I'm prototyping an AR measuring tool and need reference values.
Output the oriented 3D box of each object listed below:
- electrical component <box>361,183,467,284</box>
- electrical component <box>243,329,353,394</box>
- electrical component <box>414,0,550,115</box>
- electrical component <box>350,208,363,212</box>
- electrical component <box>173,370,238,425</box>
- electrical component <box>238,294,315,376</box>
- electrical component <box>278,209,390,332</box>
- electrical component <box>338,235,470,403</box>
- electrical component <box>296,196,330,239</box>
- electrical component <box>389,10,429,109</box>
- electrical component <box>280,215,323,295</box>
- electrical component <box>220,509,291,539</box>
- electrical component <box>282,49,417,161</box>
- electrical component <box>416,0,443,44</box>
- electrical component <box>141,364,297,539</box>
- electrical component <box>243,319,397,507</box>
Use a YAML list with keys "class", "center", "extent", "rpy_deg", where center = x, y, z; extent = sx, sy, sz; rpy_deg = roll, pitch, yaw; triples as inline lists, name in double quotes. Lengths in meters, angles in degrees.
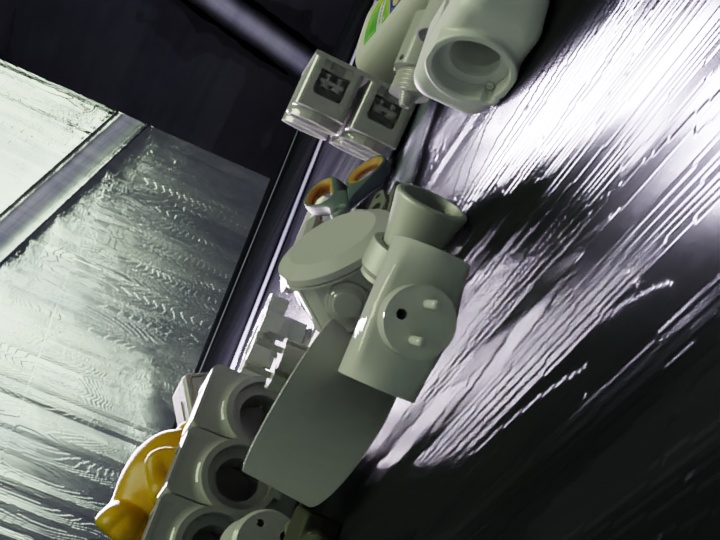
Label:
- class: "electrical component"
  center: [0.030, -0.016, 0.621]
  extent: [0.045, 0.045, 0.055]
  rpy_deg: [-91, 26, -70]
- class: "electrical component"
  center: [-0.039, 0.069, 0.718]
  extent: [0.047, 0.076, 0.083]
  rpy_deg: [-107, 41, -77]
- class: "electrical component"
  center: [0.074, -0.143, 0.661]
  extent: [0.095, 0.054, 0.059]
  rpy_deg: [126, 165, -56]
- class: "electrical component"
  center: [0.000, 0.000, 0.766]
  extent: [0.077, 0.044, 0.079]
  rpy_deg: [174, 119, -81]
- class: "electrical component"
  center: [-0.128, 0.135, 1.059]
  extent: [0.061, 0.096, 0.061]
  rpy_deg: [124, 136, -52]
- class: "electrical component"
  center: [-0.069, 0.068, 0.965]
  extent: [0.058, 0.057, 0.078]
  rpy_deg: [156, 136, -78]
- class: "electrical component"
  center: [-0.007, 0.000, 0.684]
  extent: [0.080, 0.051, 0.080]
  rpy_deg: [-22, 24, 11]
- class: "electrical component"
  center: [0.026, 0.025, 0.540]
  extent: [0.079, 0.043, 0.077]
  rpy_deg: [178, 115, -81]
- class: "electrical component"
  center: [-0.044, -0.034, 1.135]
  extent: [0.043, 0.043, 0.081]
  rpy_deg: [166, 127, -80]
- class: "electrical component"
  center: [0.052, -0.176, 0.921]
  extent: [0.043, 0.043, 0.081]
  rpy_deg: [160, 133, -78]
- class: "electrical component"
  center: [-0.039, -0.008, 1.010]
  extent: [0.080, 0.051, 0.080]
  rpy_deg: [-156, 90, -82]
- class: "electrical component"
  center: [-0.065, 0.178, 0.688]
  extent: [0.055, 0.045, 0.045]
  rpy_deg: [132, 160, -64]
- class: "electrical component"
  center: [-0.015, -0.158, 1.075]
  extent: [0.186, 0.105, 0.060]
  rpy_deg: [-150, 84, -82]
- class: "electrical component"
  center: [0.080, -0.218, 0.865]
  extent: [0.043, 0.043, 0.081]
  rpy_deg: [148, 144, -75]
- class: "electrical component"
  center: [-0.092, 0.154, 0.767]
  extent: [0.061, 0.089, 0.150]
  rpy_deg: [128, 163, -60]
- class: "electrical component"
  center: [-0.024, 0.082, 0.609]
  extent: [0.099, 0.064, 0.099]
  rpy_deg: [-52, 8, 10]
